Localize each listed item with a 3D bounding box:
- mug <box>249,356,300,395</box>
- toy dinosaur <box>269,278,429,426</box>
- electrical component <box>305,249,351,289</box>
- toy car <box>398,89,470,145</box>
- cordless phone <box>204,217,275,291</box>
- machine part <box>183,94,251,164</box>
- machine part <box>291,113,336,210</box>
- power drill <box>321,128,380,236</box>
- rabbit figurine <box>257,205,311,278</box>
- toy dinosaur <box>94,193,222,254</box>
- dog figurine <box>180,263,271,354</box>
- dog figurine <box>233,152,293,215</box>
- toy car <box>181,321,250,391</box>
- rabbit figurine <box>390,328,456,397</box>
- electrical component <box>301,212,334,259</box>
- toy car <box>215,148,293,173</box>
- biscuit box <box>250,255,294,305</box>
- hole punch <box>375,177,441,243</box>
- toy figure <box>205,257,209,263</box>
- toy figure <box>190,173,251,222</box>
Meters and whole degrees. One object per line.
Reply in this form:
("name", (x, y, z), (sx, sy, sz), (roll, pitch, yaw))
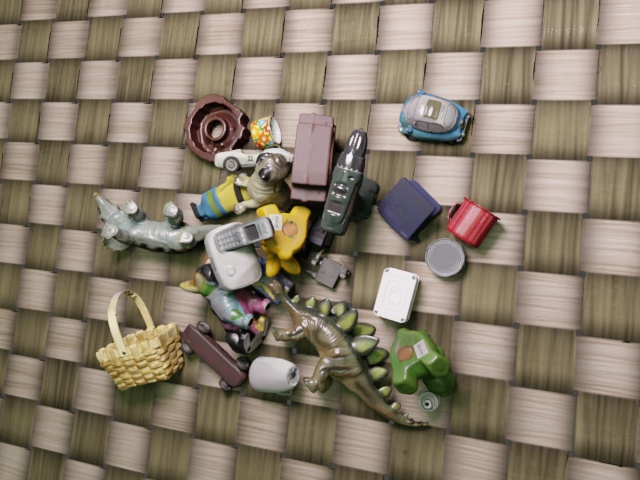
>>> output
("mug", (-0.097, 0.327, 1.264), (0.107, 0.081, 0.109), (-9, 117, 39))
("toy dinosaur", (0.047, 0.265, 1.228), (0.198, 0.105, 0.471), (-39, 85, 5))
("electrical component", (0.020, 0.071, 1.284), (0.102, 0.045, 0.078), (31, 92, 17))
("toy car", (0.253, -0.279, 1.221), (0.162, 0.103, 0.109), (19, 91, 20))
("cordless phone", (-0.156, 0.026, 1.184), (0.184, 0.089, 0.146), (-17, 94, 36))
("machine part", (-0.268, -0.286, 1.404), (0.180, 0.056, 0.179), (-1, 85, 17))
("machine part", (-0.013, -0.175, 1.234), (0.087, 0.201, 0.201), (7, 86, 1))
("power drill", (0.078, -0.119, 1.204), (0.086, 0.207, 0.232), (18, 92, 11))
("rabbit figurine", (-0.088, 0.005, 1.261), (0.122, 0.173, 0.162), (-8, 83, -21))
("toy dinosaur", (-0.406, -0.018, 1.377), (0.405, 0.192, 0.131), (13, 77, 2))
("dog figurine", (-0.232, 0.156, 1.297), (0.219, 0.108, 0.191), (28, 131, 21))
("dog figurine", (-0.096, -0.123, 1.244), (0.190, 0.172, 0.121), (-26, 69, 49))
("toy car", (-0.262, 0.287, 1.344), (0.202, 0.053, 0.089), (39, 107, 13))
("rabbit figurine", (0.222, 0.274, 1.159), (0.121, 0.170, 0.159), (-40, 34, 8))
("electrical component", (-0.003, -0.004, 1.284), (0.048, 0.074, 0.119), (22, 87, 18))
("toy car", (-0.159, -0.199, 1.330), (0.202, 0.073, 0.056), (-4, 99, 1))
("biscuit box", (-0.161, 0.072, 1.302), (0.203, 0.059, 0.063), (37, 96, -1))
("hole punch", (0.200, -0.071, 1.224), (0.142, 0.092, 0.116), (46, 102, 12))
("toy figure", (-0.253, 0.044, 1.366), (0.154, 0.057, 0.064), (-53, 33, 7))
("toy figure", (-0.236, -0.101, 1.363), (0.180, 0.082, 0.089), (-29, 89, 7))
